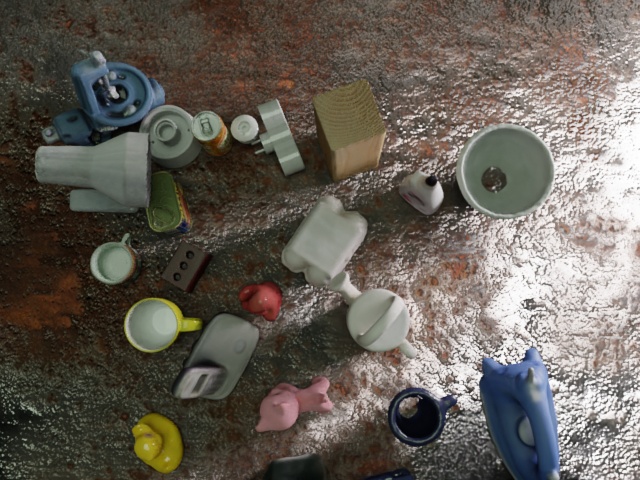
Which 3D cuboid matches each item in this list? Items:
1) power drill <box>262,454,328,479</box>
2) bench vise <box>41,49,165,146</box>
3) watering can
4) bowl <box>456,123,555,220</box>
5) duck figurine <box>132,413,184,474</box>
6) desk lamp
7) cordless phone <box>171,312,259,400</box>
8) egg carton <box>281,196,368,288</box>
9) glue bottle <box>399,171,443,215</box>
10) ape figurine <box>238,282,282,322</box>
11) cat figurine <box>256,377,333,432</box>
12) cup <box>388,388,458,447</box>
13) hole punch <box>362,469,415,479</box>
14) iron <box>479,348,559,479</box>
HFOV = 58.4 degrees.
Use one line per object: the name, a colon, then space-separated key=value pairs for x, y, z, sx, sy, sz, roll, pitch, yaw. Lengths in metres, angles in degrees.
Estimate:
power drill: x=-0.037 y=0.397 z=0.884 sx=0.229 sy=0.208 sz=0.075 roll=-11 pitch=83 yaw=0
bench vise: x=-0.372 y=-0.223 z=0.957 sx=0.121 sy=0.220 sz=0.207 roll=40 pitch=86 yaw=6
watering can: x=0.086 y=0.125 z=0.919 sx=0.172 sy=0.194 sz=0.101 roll=22 pitch=85 yaw=4
bowl: x=0.315 y=-0.113 z=1.000 sx=0.167 sy=0.075 sz=0.167 roll=0 pitch=84 yaw=2
duck figurine: x=-0.278 y=0.346 z=0.958 sx=0.077 sy=0.086 sz=0.104 roll=-32 pitch=84 yaw=-2
desk lamp: x=-0.354 y=-0.105 z=0.946 sx=0.203 sy=0.213 sz=0.118 roll=0 pitch=83 yaw=2
cordless phone: x=-0.172 y=0.190 z=0.923 sx=0.094 sy=0.185 sz=0.148 roll=24 pitch=85 yaw=4
egg carton: x=0.009 y=0.004 z=0.997 sx=0.107 sy=0.069 sz=0.150 roll=33 pitch=85 yaw=5
glue bottle: x=0.174 y=-0.085 z=0.951 sx=0.078 sy=0.173 sz=0.037 roll=35 pitch=86 yaw=5
ape figurine: x=-0.101 y=0.105 z=0.977 sx=0.076 sy=0.092 sz=0.078 roll=-33 pitch=84 yaw=-2
cat figurine: x=-0.044 y=0.273 z=0.944 sx=0.128 sy=0.118 sz=0.067 roll=-13 pitch=83 yaw=0
cup: x=0.166 y=0.280 z=0.949 sx=0.118 sy=0.095 sz=0.091 roll=-25 pitch=83 yaw=-1
hole punch: x=0.113 y=0.438 z=0.935 sx=0.108 sy=0.091 sz=0.101 roll=-15 pitch=83 yaw=0
iron: x=0.344 y=0.312 z=0.918 sx=0.118 sy=0.141 sz=0.258 roll=-13 pitch=83 yaw=0
